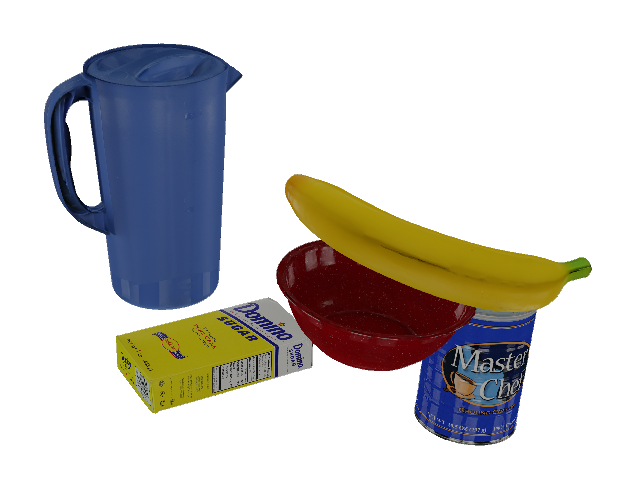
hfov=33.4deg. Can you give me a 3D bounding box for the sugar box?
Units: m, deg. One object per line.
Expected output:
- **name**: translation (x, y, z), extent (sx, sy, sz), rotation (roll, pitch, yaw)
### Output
- **sugar box**: translation (-0.105, 0.111, 1.067), extent (0.176, 0.048, 0.093), rotation (-16, 32, -27)

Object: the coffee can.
- **coffee can**: translation (0.150, 0.112, 1.037), extent (0.103, 0.140, 0.103), rotation (5, 22, -2)

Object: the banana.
- **banana**: translation (0.060, 0.005, 0.641), extent (0.198, 0.037, 0.069), rotation (19, 18, 14)

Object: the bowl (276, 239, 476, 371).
- **bowl**: translation (0.042, 0.057, 0.861), extent (0.162, 0.055, 0.162), rotation (6, 27, -3)

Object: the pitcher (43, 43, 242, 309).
- **pitcher**: translation (-0.163, -0.058, 1.023), extent (0.149, 0.243, 0.144), rotation (9, 27, 14)
